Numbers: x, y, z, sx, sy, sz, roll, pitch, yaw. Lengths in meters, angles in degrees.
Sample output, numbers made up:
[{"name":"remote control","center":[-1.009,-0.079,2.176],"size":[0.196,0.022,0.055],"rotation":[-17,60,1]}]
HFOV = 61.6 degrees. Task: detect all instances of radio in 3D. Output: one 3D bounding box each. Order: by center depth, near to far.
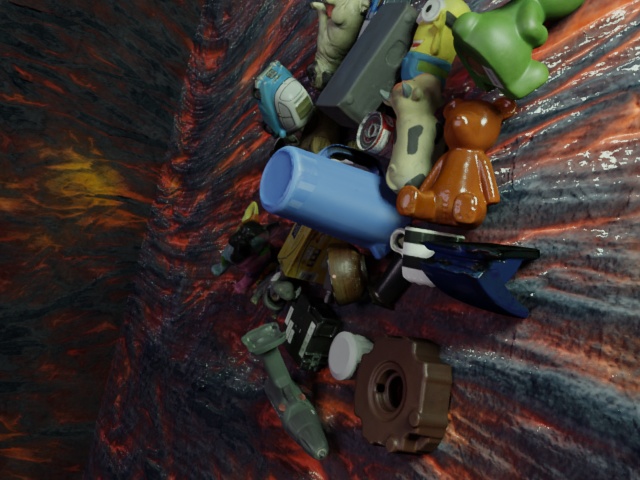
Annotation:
[{"name":"radio","center":[0.096,-0.316,0.977],"size":[0.229,0.073,0.131],"rotation":[-56,25,5]}]

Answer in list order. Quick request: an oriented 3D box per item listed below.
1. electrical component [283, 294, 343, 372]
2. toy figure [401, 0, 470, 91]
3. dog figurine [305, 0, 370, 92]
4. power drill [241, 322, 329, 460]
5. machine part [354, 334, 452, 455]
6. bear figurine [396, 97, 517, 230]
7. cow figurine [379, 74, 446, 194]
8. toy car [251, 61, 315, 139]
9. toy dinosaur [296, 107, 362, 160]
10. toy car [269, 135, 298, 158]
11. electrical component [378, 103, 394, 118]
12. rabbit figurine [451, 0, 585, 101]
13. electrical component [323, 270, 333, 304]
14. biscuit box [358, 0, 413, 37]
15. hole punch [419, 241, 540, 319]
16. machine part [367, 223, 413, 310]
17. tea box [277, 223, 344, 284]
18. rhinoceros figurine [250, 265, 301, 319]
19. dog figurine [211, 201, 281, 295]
[{"name":"electrical component","center":[-0.021,0.173,1.045],"size":[0.114,0.058,0.134],"rotation":[-66,30,12]},{"name":"toy figure","center":[0.188,-0.309,0.894],"size":[0.082,0.089,0.180],"rotation":[33,114,49]},{"name":"dog figurine","center":[0.046,-0.430,1.200],"size":[0.172,0.121,0.190],"rotation":[-158,70,-64]},{"name":"power drill","center":[-0.061,0.262,0.977],"size":[0.207,0.086,0.232],"rotation":[64,166,-17]},{"name":"machine part","center":[0.115,0.222,0.786],"size":[0.179,0.056,0.179],"rotation":[-37,44,48]},{"name":"bear figurine","center":[0.196,-0.115,0.745],"size":[0.120,0.132,0.195],"rotation":[14,93,33]},{"name":"cow figurine","center":[0.149,-0.164,0.842],"size":[0.086,0.127,0.194],"rotation":[9,86,58]},{"name":"toy car","center":[-0.063,-0.276,1.091],"size":[0.103,0.161,0.109],"rotation":[25,64,30]},{"name":"toy dinosaur","center":[0.000,-0.178,1.139],"size":[0.198,0.105,0.471],"rotation":[-24,47,63]},{"name":"toy car","center":[-0.075,-0.190,1.317],"size":[0.073,0.056,0.202],"rotation":[-49,39,28]},{"name":"electrical component","center":[0.109,-0.259,1.039],"size":[0.102,0.045,0.078],"rotation":[-16,61,57]},{"name":"rabbit figurine","center":[0.260,-0.297,0.708],"size":[0.170,0.159,0.121],"rotation":[-44,20,7]},{"name":"electrical component","center":[0.033,0.080,1.030],"size":[0.063,0.021,0.094],"rotation":[15,89,61]},{"name":"biscuit box","center":[0.133,-0.448,1.072],"size":[0.059,0.063,0.202],"rotation":[40,111,60]},{"name":"hole punch","center":[0.197,0.046,0.677],"size":[0.142,0.116,0.092],"rotation":[17,100,61]},{"name":"machine part","center":[0.127,0.046,0.871],"size":[0.138,0.039,0.084],"rotation":[-61,40,19]},{"name":"tea box","center":[-0.002,-0.003,1.055],"size":[0.169,0.098,0.068],"rotation":[-60,33,22]},{"name":"rhinoceros figurine","center":[-0.087,0.106,1.146],"size":[0.112,0.073,0.190],"rotation":[-49,7,-4]},{"name":"dog figurine","center":[-0.143,0.010,1.203],"size":[0.108,0.191,0.219],"rotation":[42,128,14]}]
